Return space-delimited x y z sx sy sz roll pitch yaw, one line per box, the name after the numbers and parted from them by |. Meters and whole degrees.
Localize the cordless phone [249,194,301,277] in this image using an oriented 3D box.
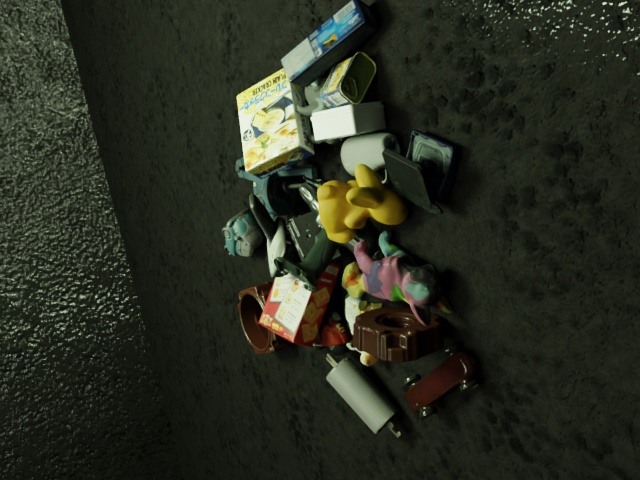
-0.116 -0.014 1.276 0.147 0.089 0.184 -101 -13 -45 | cordless phone

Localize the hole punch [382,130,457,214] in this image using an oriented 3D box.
0.186 -0.127 0.975 0.142 0.092 0.115 35 158 42 | hole punch

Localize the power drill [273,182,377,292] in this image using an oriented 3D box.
-0.008 -0.002 1.176 0.232 0.207 0.086 35 155 18 | power drill

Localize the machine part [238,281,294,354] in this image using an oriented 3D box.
-0.162 0.232 1.594 0.201 0.087 0.201 -24 81 55 | machine part

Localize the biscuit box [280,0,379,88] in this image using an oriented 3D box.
0.018 -0.389 1.071 0.203 0.063 0.059 -29 77 30 | biscuit box

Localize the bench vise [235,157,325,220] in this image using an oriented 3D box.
-0.093 -0.157 1.338 0.241 0.129 0.223 0 92 35 | bench vise

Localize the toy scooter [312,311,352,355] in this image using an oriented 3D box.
0.014 0.212 1.342 0.184 0.075 0.135 -10 91 61 | toy scooter

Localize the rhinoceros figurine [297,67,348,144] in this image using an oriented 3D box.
0.006 -0.299 1.172 0.112 0.073 0.190 -12 91 58 | rhinoceros figurine

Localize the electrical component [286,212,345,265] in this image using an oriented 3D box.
-0.003 -0.004 1.244 0.058 0.115 0.134 85 159 -68 | electrical component

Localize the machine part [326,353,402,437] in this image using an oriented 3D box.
0.097 0.356 1.238 0.243 0.079 0.079 44 136 20 | machine part

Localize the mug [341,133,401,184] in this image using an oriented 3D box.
0.109 -0.162 1.069 0.107 0.081 0.109 -9 103 52 | mug

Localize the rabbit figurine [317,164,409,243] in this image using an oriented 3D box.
0.089 -0.077 1.071 0.173 0.122 0.162 8 148 18 | rabbit figurine

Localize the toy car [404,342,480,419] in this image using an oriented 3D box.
0.237 0.279 1.055 0.089 0.053 0.202 62 140 28 | toy car

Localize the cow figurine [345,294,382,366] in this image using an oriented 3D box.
0.092 0.198 1.225 0.098 0.068 0.167 15 110 59 | cow figurine

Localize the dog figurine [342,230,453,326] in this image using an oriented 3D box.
0.155 0.096 1.067 0.219 0.108 0.191 47 136 33 | dog figurine

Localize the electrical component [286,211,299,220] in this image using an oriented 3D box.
-0.067 -0.044 1.415 0.094 0.021 0.063 23 119 51 | electrical component

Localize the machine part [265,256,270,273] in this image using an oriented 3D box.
-0.121 0.015 1.423 0.084 0.039 0.139 125 148 -69 | machine part

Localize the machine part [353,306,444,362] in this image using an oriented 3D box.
0.151 0.177 1.044 0.180 0.179 0.056 12 108 54 | machine part

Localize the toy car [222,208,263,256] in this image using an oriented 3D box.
-0.222 -0.004 1.588 0.103 0.109 0.161 37 141 21 | toy car
